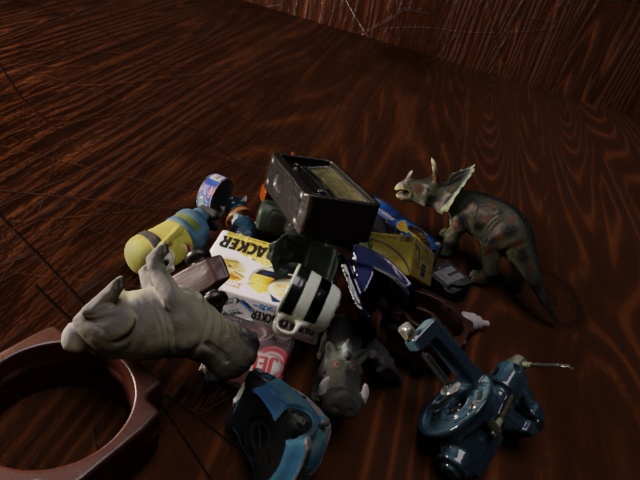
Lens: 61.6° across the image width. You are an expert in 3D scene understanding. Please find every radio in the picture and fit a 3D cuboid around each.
[{"bbox_3d":[-0.006,-0.078,0.913,0.131,0.073,0.230,6,22,-24],"label":"radio"}]

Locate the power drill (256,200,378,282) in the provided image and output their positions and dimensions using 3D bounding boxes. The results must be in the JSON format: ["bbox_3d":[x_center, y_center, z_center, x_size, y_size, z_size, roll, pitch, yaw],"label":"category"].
[{"bbox_3d":[-0.002,-0.003,0.920,0.232,0.085,0.207,15,27,-3],"label":"power drill"}]

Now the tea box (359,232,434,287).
[{"bbox_3d":[0.136,0.036,0.943,0.098,0.068,0.169,6,-8,25],"label":"tea box"}]

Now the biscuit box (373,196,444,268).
[{"bbox_3d":[0.158,-0.015,1.124,0.059,0.062,0.203,-18,47,-40],"label":"biscuit box"}]

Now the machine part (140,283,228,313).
[{"bbox_3d":[-0.211,0.102,0.810,0.139,0.084,0.039,14,2,11],"label":"machine part"}]

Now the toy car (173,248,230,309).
[{"bbox_3d":[-0.217,0.088,0.768,0.202,0.053,0.089,-30,61,2],"label":"toy car"}]

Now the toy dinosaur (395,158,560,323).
[{"bbox_3d":[0.346,-0.022,1.090,0.405,0.192,0.131,35,38,28],"label":"toy dinosaur"}]

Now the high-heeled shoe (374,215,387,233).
[{"bbox_3d":[0.048,-0.033,1.134,0.086,0.145,0.249,-12,70,-37],"label":"high-heeled shoe"}]

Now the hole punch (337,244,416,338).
[{"bbox_3d":[0.084,0.068,0.804,0.092,0.142,0.116,-25,59,2],"label":"hole punch"}]

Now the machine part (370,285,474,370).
[{"bbox_3d":[0.166,0.141,0.896,0.179,0.056,0.179,14,26,-7],"label":"machine part"}]

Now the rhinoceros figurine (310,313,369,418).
[{"bbox_3d":[0.034,0.180,0.760,0.073,0.112,0.190,16,26,-3],"label":"rhinoceros figurine"}]

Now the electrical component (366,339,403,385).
[{"bbox_3d":[0.094,0.181,0.812,0.094,0.021,0.063,46,13,-39],"label":"electrical component"}]

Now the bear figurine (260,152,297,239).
[{"bbox_3d":[-0.077,-0.099,1.109,0.132,0.120,0.196,-3,36,-18],"label":"bear figurine"}]

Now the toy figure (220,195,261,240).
[{"bbox_3d":[-0.152,-0.029,1.034,0.064,0.057,0.155,-2,36,-19],"label":"toy figure"}]

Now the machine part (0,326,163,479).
[{"bbox_3d":[-0.302,0.208,0.617,0.201,0.087,0.201,29,38,20],"label":"machine part"}]

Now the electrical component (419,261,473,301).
[{"bbox_3d":[0.254,0.081,1.038,0.119,0.047,0.075,-14,44,-33],"label":"electrical component"}]

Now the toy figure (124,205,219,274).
[{"bbox_3d":[-0.255,0.000,0.935,0.089,0.082,0.180,10,37,28],"label":"toy figure"}]

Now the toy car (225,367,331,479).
[{"bbox_3d":[-0.043,0.237,0.672,0.103,0.109,0.162,17,14,-39],"label":"toy car"}]

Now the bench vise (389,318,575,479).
[{"bbox_3d":[0.203,0.196,0.745,0.223,0.129,0.240,-40,93,-22],"label":"bench vise"}]

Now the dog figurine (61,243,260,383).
[{"bbox_3d":[-0.185,0.125,0.651,0.172,0.121,0.190,-42,94,-20],"label":"dog figurine"}]
